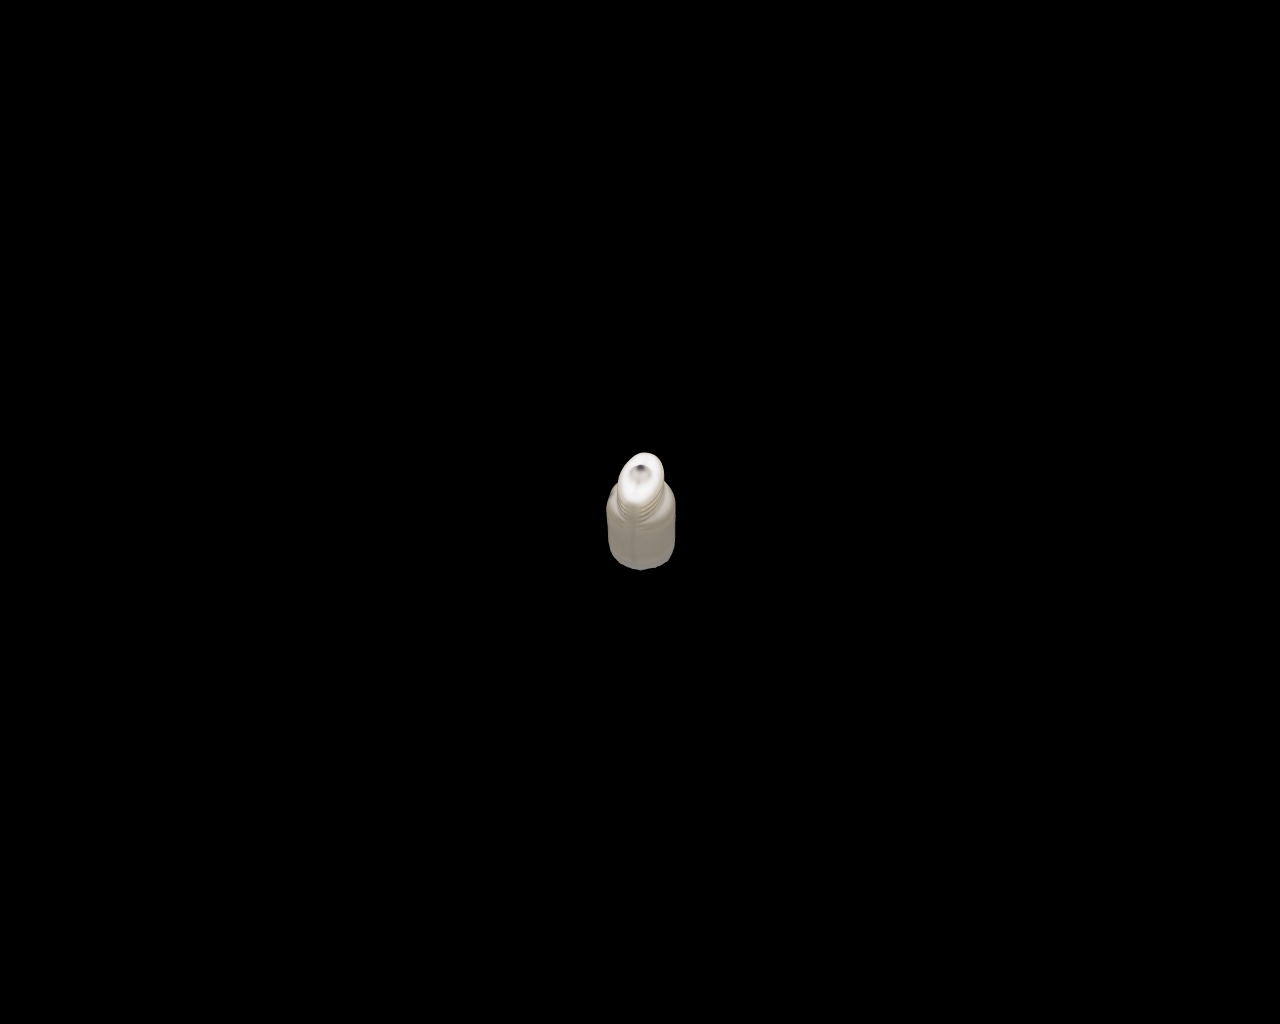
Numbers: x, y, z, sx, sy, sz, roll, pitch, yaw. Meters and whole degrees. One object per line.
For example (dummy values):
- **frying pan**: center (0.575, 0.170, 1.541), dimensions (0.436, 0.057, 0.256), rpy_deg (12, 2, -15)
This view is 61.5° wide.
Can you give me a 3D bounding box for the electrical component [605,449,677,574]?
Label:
- **electrical component**: center (0.001, -0.003, 0.650), dimensions (0.043, 0.043, 0.080), rpy_deg (0, -37, 0)
